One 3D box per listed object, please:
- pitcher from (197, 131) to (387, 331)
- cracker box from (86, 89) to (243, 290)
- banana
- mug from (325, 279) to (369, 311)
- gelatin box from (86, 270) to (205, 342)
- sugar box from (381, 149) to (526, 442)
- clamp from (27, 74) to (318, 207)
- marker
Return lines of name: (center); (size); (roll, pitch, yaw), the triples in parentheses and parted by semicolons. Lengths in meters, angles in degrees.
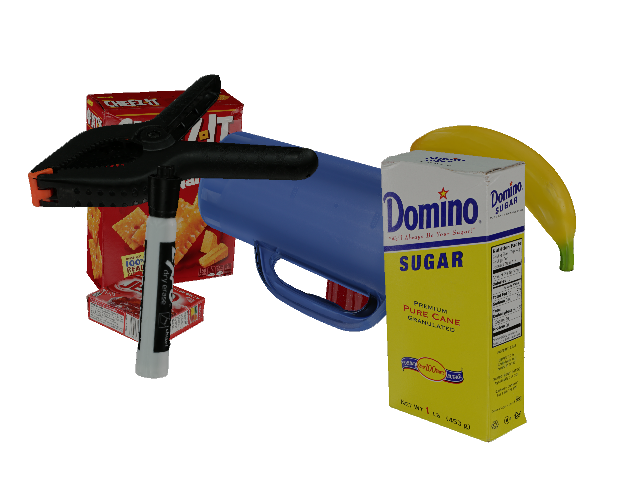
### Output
pitcher: (-0.005, -0.019, 1.087); (0.243, 0.145, 0.149); (20, 26, 22)
cracker box: (-0.176, -0.056, 1.201); (0.163, 0.214, 0.072); (-7, 25, -28)
banana: (0.146, -0.054, 0.884); (0.037, 0.070, 0.198); (6, 28, -44)
mug: (0.062, 0.041, 1.275); (0.117, 0.081, 0.093); (3, 23, -9)
gelatin box: (-0.168, 0.065, 1.028); (0.089, 0.030, 0.073); (20, 29, 29)
sugar box: (0.086, 0.033, 0.696); (0.048, 0.176, 0.094); (-18, 19, -39)
clamp: (-0.118, -0.064, 0.820); (0.209, 0.036, 0.165); (-25, 42, -33)
marker: (-0.092, 0.018, 0.606); (0.020, 0.121, 0.020); (5, 10, -1)
